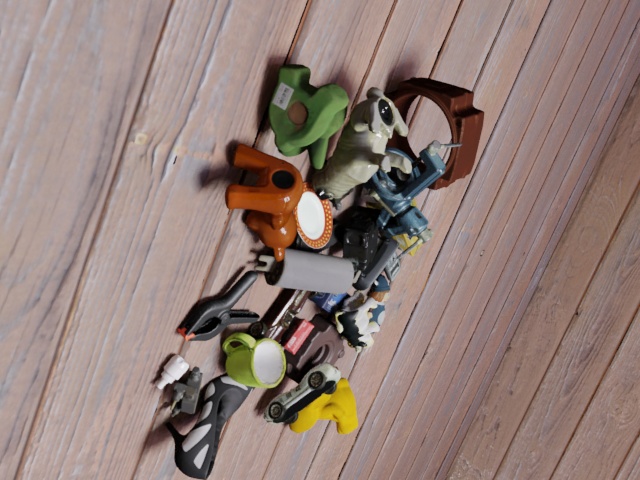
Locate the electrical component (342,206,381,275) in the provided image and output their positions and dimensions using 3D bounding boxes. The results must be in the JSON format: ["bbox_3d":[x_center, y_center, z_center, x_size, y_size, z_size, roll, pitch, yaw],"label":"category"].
[{"bbox_3d":[0.094,-0.007,1.177,0.134,0.058,0.114,-57,157,-50],"label":"electrical component"}]

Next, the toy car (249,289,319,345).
[{"bbox_3d":[-0.067,0.144,1.116,0.202,0.053,0.089,-52,141,-11],"label":"toy car"}]

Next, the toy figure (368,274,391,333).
[{"bbox_3d":[0.149,0.166,1.405,0.064,0.058,0.154,-84,-168,-78],"label":"toy figure"}]

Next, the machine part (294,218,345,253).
[{"bbox_3d":[-0.002,-0.003,1.108,0.139,0.039,0.084,-20,124,-42],"label":"machine part"}]

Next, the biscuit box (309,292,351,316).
[{"bbox_3d":[0.042,0.146,1.247,0.063,0.059,0.202,-57,145,-6],"label":"biscuit box"}]

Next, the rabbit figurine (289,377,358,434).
[{"bbox_3d":[0.002,0.422,1.347,0.173,0.122,0.162,-15,124,-24],"label":"rabbit figurine"}]

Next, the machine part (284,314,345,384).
[{"bbox_3d":[-0.011,0.264,1.265,0.179,0.056,0.179,-29,134,-36],"label":"machine part"}]

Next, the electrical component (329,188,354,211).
[{"bbox_3d":[0.044,-0.107,1.108,0.063,0.021,0.093,-39,138,-30],"label":"electrical component"}]

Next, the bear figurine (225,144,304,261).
[{"bbox_3d":[-0.094,-0.055,0.912,0.195,0.132,0.120,116,-17,-60],"label":"bear figurine"}]

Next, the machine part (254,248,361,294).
[{"bbox_3d":[-0.020,0.062,1.053,0.243,0.079,0.079,11,105,-36],"label":"machine part"}]

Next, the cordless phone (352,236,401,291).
[{"bbox_3d":[0.140,0.076,1.309,0.146,0.089,0.184,-53,149,-13],"label":"cordless phone"}]

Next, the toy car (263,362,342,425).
[{"bbox_3d":[-0.040,0.347,1.206,0.202,0.056,0.073,-38,143,8],"label":"toy car"}]

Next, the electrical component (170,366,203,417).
[{"bbox_3d":[-0.242,0.277,0.968,0.102,0.045,0.078,114,-16,-57],"label":"electrical component"}]

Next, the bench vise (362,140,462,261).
[{"bbox_3d":[0.172,-0.103,1.048,0.129,0.223,0.240,-22,167,-33],"label":"bench vise"}]

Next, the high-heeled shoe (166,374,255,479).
[{"bbox_3d":[-0.177,0.346,1.030,0.249,0.145,0.086,-25,133,-38],"label":"high-heeled shoe"}]

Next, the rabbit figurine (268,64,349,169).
[{"bbox_3d":[-0.002,-0.202,0.908,0.170,0.121,0.159,-24,136,-61],"label":"rabbit figurine"}]

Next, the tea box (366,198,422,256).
[{"bbox_3d":[0.184,-0.045,1.265,0.068,0.098,0.169,-51,146,-15],"label":"tea box"}]

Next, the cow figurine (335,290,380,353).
[{"bbox_3d":[0.081,0.201,1.221,0.098,0.068,0.167,-33,134,-27],"label":"cow figurine"}]

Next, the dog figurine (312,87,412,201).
[{"bbox_3d":[0.054,-0.170,0.988,0.121,0.191,0.172,10,75,-49],"label":"dog figurine"}]

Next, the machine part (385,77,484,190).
[{"bbox_3d":[0.220,-0.217,1.099,0.087,0.201,0.201,-25,132,-38],"label":"machine part"}]
